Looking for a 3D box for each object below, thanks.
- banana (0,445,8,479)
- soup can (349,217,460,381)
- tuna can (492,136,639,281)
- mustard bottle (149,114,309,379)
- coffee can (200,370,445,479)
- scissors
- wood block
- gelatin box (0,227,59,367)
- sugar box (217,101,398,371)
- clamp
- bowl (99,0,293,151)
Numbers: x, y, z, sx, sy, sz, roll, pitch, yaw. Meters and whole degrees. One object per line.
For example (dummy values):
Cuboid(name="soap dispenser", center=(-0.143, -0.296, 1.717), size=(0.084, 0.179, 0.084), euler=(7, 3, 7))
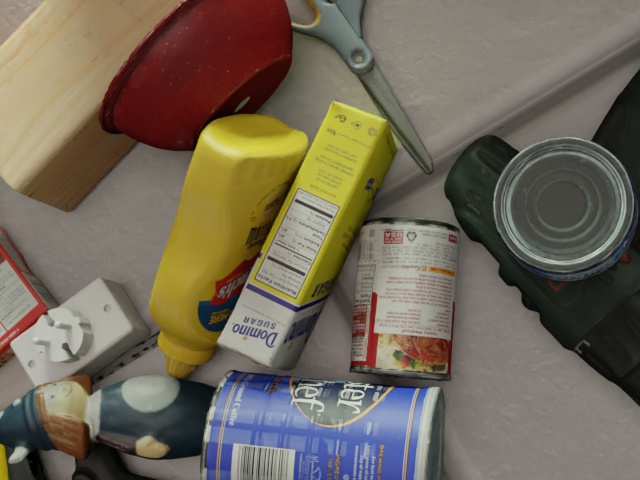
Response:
Cuboid(name="banana", center=(-0.249, 0.208, 0.767), size=(0.070, 0.037, 0.198), euler=(3, 82, 10))
Cuboid(name="soup can", center=(0.057, 0.040, 0.712), size=(0.068, 0.068, 0.102), euler=(3, 81, 12))
Cuboid(name="tuna can", center=(0.149, -0.019, 0.649), size=(0.086, 0.033, 0.086), euler=(-3, 81, 17))
Cuboid(name="mustard bottle", center=(-0.071, 0.013, 0.722), size=(0.058, 0.096, 0.192), euler=(29, 115, 16))
Cuboid(name="coffee can", center=(0.005, 0.141, 0.689), size=(0.140, 0.102, 0.103), euler=(3, 82, 13))
Cuboid(name="scissors", center=(0.037, -0.148, 0.767), size=(0.202, 0.016, 0.096), euler=(43, 95, 9))
Cuboid(name="wood block", center=(-0.156, -0.129, 0.772), size=(0.206, 0.090, 0.090), euler=(-45, 76, 2))
Cuboid(name="gelatin box", center=(-0.248, 0.043, 0.797), size=(0.073, 0.030, 0.089), euler=(-41, 76, 5))
Cuboid(name="sugar box", center=(-0.004, 0.001, 0.718), size=(0.048, 0.093, 0.176), euler=(22, 87, 11))
Cuboid(name="clamp", center=(-0.167, 0.190, 0.749), size=(0.172, 0.039, 0.120), euler=(30, 73, 20))
Cuboid(name="bowl", center=(-0.070, -0.111, 0.719), size=(0.162, 0.162, 0.055), euler=(-43, 85, 3))
